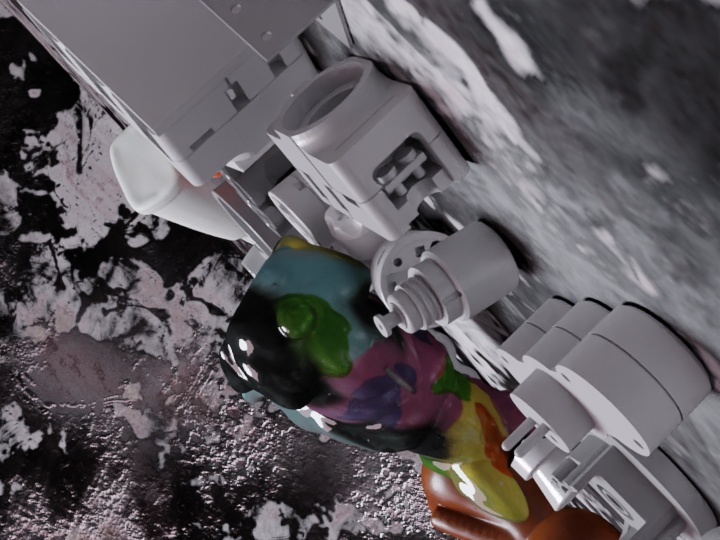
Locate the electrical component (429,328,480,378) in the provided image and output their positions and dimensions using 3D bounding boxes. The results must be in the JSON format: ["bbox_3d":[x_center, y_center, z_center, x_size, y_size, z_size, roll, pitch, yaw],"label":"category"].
[{"bbox_3d":[0.046,0.069,0.949,0.138,0.052,0.074,50,173,-27],"label":"electrical component"}]

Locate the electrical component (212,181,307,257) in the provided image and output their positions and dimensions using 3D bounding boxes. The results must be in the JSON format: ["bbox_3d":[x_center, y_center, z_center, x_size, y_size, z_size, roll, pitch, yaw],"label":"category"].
[{"bbox_3d":[-0.073,-0.050,0.957,0.108,0.060,0.108,46,173,7],"label":"electrical component"}]

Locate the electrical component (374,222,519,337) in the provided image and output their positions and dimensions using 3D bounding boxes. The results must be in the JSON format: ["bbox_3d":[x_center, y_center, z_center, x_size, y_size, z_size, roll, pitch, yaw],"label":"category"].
[{"bbox_3d":[0.042,0.008,0.532,0.040,0.078,0.040,52,163,23],"label":"electrical component"}]

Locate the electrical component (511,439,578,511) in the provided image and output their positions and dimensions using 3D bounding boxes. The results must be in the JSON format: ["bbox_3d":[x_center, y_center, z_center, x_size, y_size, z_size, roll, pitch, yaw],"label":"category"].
[{"bbox_3d":[0.148,0.152,0.834,0.055,0.045,0.045,45,173,21],"label":"electrical component"}]

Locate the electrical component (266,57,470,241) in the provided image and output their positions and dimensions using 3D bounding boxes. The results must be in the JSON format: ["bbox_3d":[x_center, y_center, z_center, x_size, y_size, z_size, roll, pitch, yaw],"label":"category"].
[{"bbox_3d":[-0.001,-0.059,0.494,0.055,0.050,0.089,50,173,-28],"label":"electrical component"}]

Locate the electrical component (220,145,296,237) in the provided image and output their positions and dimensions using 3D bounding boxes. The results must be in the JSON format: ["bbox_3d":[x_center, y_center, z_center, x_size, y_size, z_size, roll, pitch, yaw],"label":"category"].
[{"bbox_3d":[-0.061,-0.071,0.775,0.078,0.057,0.058,51,172,-35],"label":"electrical component"}]

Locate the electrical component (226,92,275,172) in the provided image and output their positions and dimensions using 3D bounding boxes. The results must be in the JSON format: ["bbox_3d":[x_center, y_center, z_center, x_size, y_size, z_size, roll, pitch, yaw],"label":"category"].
[{"bbox_3d":[-0.087,-0.113,0.687,0.078,0.057,0.113,49,173,-19],"label":"electrical component"}]

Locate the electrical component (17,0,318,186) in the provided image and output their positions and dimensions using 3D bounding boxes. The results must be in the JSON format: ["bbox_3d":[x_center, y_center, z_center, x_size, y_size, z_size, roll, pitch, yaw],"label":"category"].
[{"bbox_3d":[-0.105,-0.124,0.586,0.150,0.089,0.061,42,172,33],"label":"electrical component"}]

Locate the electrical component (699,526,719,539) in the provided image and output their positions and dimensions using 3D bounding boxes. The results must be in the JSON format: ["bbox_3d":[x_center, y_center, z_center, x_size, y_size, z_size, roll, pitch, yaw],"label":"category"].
[{"bbox_3d":[0.207,0.161,0.524,0.079,0.044,0.077,45,173,9],"label":"electrical component"}]

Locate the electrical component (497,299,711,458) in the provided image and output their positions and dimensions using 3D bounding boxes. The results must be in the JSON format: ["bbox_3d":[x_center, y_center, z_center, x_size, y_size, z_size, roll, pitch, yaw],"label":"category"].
[{"bbox_3d":[0.093,0.057,0.486,0.052,0.074,0.138,47,173,-7],"label":"electrical component"}]

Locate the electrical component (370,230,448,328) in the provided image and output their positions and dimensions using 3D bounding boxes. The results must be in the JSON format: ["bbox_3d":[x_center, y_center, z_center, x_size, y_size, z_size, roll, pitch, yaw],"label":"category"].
[{"bbox_3d":[0.034,0.003,0.631,0.055,0.055,0.047,48,177,-11],"label":"electrical component"}]

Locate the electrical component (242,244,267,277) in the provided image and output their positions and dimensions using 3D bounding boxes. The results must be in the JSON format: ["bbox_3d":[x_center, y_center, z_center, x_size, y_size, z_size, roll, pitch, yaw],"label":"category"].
[{"bbox_3d":[-0.087,-0.025,1.121,0.043,0.077,0.079,44,173,26],"label":"electrical component"}]

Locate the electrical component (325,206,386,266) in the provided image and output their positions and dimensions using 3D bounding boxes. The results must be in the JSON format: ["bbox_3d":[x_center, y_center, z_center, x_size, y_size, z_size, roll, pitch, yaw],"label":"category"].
[{"bbox_3d":[0.010,-0.023,0.673,0.062,0.043,0.043,49,173,-35],"label":"electrical component"}]

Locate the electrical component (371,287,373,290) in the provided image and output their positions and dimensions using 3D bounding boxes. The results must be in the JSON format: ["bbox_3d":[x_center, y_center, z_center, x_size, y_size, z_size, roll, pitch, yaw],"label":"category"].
[{"bbox_3d":[-0.016,-0.002,0.899,0.057,0.058,0.078,46,174,-24],"label":"electrical component"}]

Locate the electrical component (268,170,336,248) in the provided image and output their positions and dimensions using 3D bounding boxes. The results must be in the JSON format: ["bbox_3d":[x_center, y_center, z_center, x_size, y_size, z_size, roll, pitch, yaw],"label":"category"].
[{"bbox_3d":[-0.027,-0.048,0.734,0.055,0.047,0.055,46,173,7],"label":"electrical component"}]

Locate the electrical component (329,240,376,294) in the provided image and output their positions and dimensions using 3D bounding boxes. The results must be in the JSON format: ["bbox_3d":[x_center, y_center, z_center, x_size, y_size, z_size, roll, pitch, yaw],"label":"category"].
[{"bbox_3d":[0.000,0.000,0.815,0.057,0.058,0.078,45,174,38],"label":"electrical component"}]
